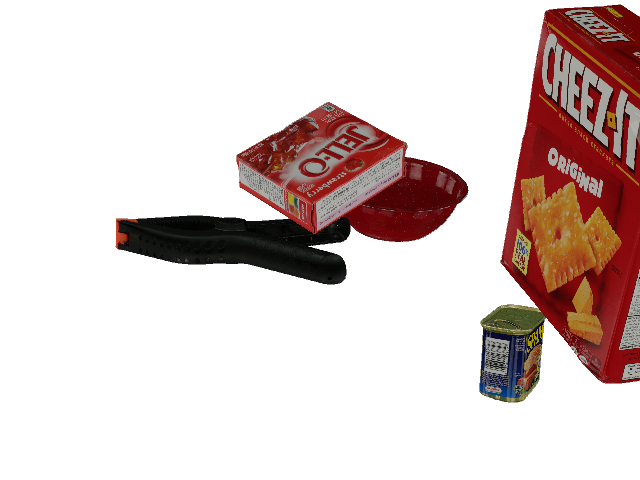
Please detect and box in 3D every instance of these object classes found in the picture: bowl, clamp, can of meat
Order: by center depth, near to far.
[{"bbox_3d":[-0.071,0.003,0.911,0.210,0.036,0.164,2,13,-4],"label":"clamp"},{"bbox_3d":[0.080,-0.042,1.188,0.162,0.055,0.162,4,25,-2],"label":"bowl"},{"bbox_3d":[0.214,0.125,1.193,0.058,0.084,0.101,8,13,25],"label":"can of meat"}]

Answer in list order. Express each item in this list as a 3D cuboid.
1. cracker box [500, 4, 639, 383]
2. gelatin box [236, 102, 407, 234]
[{"bbox_3d":[0.200,-0.033,0.741,0.072,0.214,0.164,-7,33,-16],"label":"cracker box"},{"bbox_3d":[0.001,-0.050,0.701,0.089,0.030,0.073,-34,50,-30],"label":"gelatin box"}]
